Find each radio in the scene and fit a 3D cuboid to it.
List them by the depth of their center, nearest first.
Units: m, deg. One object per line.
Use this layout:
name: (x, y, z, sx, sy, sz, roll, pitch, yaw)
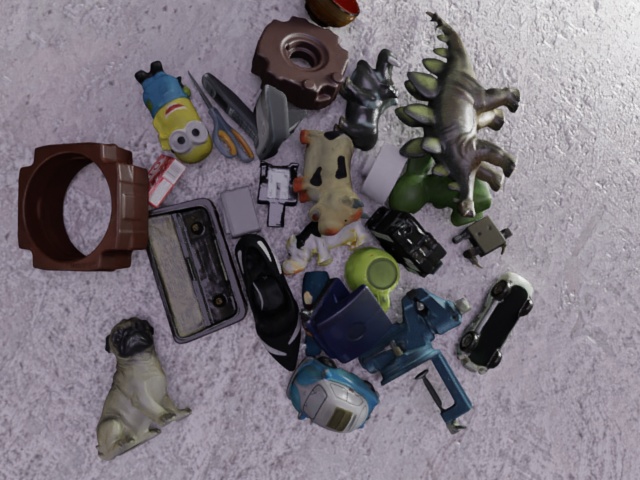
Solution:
radio: (-0.213, 0.050, 0.923, 0.131, 0.073, 0.229, -18, 89, -9)

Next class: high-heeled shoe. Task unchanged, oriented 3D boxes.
high-heeled shoe: (-0.080, 0.109, 0.902, 0.086, 0.145, 0.248, -21, 88, -8)

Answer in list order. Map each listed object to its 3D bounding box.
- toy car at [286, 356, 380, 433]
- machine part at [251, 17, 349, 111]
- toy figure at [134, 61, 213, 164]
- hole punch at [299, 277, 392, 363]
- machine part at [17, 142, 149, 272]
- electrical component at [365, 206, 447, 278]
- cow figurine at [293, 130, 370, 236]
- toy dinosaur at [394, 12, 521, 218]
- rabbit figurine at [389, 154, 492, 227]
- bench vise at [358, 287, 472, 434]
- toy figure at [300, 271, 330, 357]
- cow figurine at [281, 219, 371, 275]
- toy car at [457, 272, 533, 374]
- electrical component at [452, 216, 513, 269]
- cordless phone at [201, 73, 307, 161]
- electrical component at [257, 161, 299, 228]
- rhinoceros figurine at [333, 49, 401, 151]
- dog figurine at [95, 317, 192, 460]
toy car: (0.023, 0.279, 0.918, 0.162, 0.103, 0.109, 28, 103, -7)
machine part: (-0.033, -0.317, 0.955, 0.179, 0.056, 0.179, 7, 63, -13)
toy figure: (-0.249, -0.218, 0.934, 0.082, 0.089, 0.180, -35, 81, 15)
hole punch: (0.048, 0.138, 0.906, 0.116, 0.092, 0.142, -53, 128, -27)
machine part: (-0.379, -0.051, 0.865, 0.202, 0.087, 0.201, 0, 90, 17)
electrical component: (0.156, 0.006, 0.951, 0.058, 0.115, 0.134, -47, 114, -6)
cow figurine: (0.022, -0.098, 0.927, 0.127, 0.085, 0.195, -1, 68, 16)
toy dinosaur: (0.236, -0.231, 0.931, 0.199, 0.105, 0.471, 12, 57, -3)
rabbit figurine: (0.207, -0.100, 0.974, 0.170, 0.121, 0.159, -10, 83, 3)
bench vise: (0.194, 0.211, 0.937, 0.224, 0.128, 0.241, -29, 73, -1)
toy figure: (-0.006, 0.133, 0.952, 0.064, 0.058, 0.154, 2, 83, -30)
cow figurine: (-0.003, -0.003, 0.959, 0.167, 0.068, 0.098, -24, 84, -12)
toy car: (0.327, 0.155, 1.003, 0.073, 0.056, 0.201, 35, 84, -11)
electrical component: (0.310, 0.003, 1.017, 0.102, 0.045, 0.078, -34, 73, -10)
cordless phone: (-0.124, -0.232, 0.916, 0.184, 0.146, 0.089, 43, 75, -7)
electrical component: (-0.075, -0.080, 0.964, 0.075, 0.048, 0.119, 0, 87, -7)
rhinoceros figurine: (0.090, -0.260, 0.987, 0.112, 0.073, 0.190, 16, 84, -5)
dog figurine: (-0.328, 0.244, 0.893, 0.172, 0.121, 0.190, -31, 77, -12)
